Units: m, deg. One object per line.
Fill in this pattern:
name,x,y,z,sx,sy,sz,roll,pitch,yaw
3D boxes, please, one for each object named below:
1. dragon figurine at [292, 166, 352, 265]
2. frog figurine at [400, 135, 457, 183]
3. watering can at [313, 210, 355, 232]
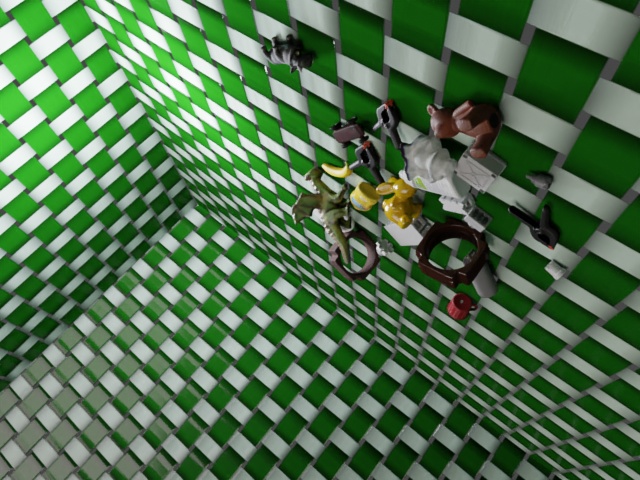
dragon figurine,0.006,-0.105,2.095,0.243,0.414,0.121,-1,169,5
frog figurine,0.319,-0.228,1.447,0.159,0.123,0.137,6,98,42
watering can,0.035,-0.115,2.314,0.223,0.105,0.346,47,162,-11
